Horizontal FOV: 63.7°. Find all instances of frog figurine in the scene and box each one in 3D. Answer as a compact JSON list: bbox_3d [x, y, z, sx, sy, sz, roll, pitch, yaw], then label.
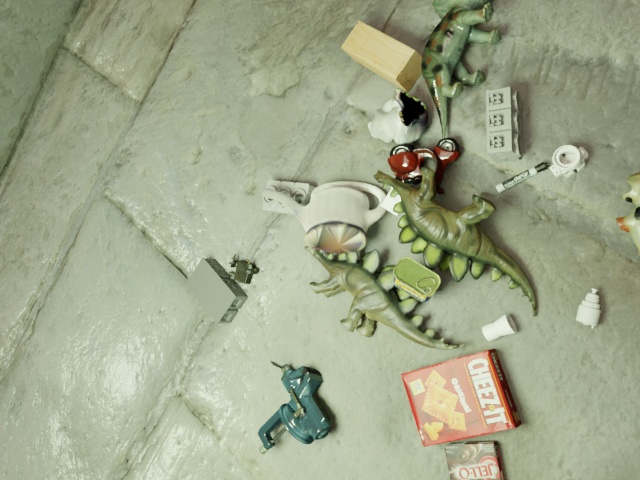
[{"bbox_3d":[0.200,-0.300,1.331,0.139,0.123,0.157,67,152,13],"label":"frog figurine"}]

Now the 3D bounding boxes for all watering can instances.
[{"bbox_3d":[0.004,-0.067,1.331,0.347,0.101,0.230,-2,46,10],"label":"watering can"}]
